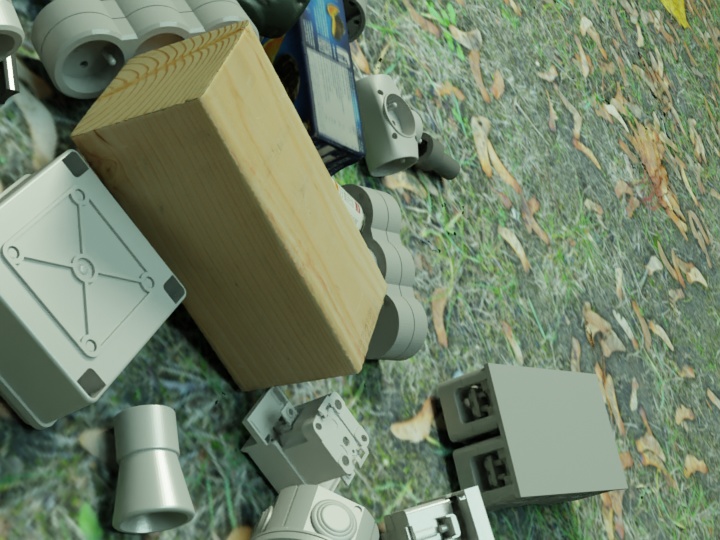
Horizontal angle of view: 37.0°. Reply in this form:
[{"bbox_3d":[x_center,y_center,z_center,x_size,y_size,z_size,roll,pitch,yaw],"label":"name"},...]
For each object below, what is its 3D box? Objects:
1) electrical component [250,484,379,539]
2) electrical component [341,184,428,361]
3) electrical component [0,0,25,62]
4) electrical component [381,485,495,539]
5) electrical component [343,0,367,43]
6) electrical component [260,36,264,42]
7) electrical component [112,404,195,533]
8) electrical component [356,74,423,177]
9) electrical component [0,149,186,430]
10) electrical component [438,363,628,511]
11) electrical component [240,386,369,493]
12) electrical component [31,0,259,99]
[{"bbox_3d":[-0.029,0.172,0.640,0.080,0.080,0.051,51,31,-20],"label":"electrical component"},{"bbox_3d":[0.000,0.000,0.810,0.074,0.052,0.138,9,62,-51],"label":"electrical component"},{"bbox_3d":[-0.249,-0.149,0.565,0.138,0.052,0.073,-14,79,-55],"label":"electrical component"},{"bbox_3d":[0.064,0.219,0.743,0.063,0.079,0.121,-11,76,-25],"label":"electrical component"},{"bbox_3d":[-0.020,-0.229,0.926,0.055,0.055,0.047,42,37,-31],"label":"electrical component"},{"bbox_3d":[-0.102,-0.190,0.798,0.045,0.045,0.055,-16,82,-56],"label":"electrical component"},{"bbox_3d":[-0.117,0.108,0.596,0.044,0.044,0.065,21,49,-46],"label":"electrical component"},{"bbox_3d":[0.029,-0.124,0.933,0.079,0.044,0.077,-2,71,-54],"label":"electrical component"},{"bbox_3d":[-0.165,0.009,0.578,0.108,0.056,0.108,54,35,-16],"label":"electrical component"},{"bbox_3d":[0.146,0.143,0.911,0.186,0.060,0.105,11,61,-50],"label":"electrical component"},{"bbox_3d":[-0.033,0.111,0.687,0.081,0.064,0.042,55,34,-14],"label":"electrical component"},{"bbox_3d":[-0.141,-0.157,0.687,0.138,0.052,0.073,-14,53,-30],"label":"electrical component"}]
